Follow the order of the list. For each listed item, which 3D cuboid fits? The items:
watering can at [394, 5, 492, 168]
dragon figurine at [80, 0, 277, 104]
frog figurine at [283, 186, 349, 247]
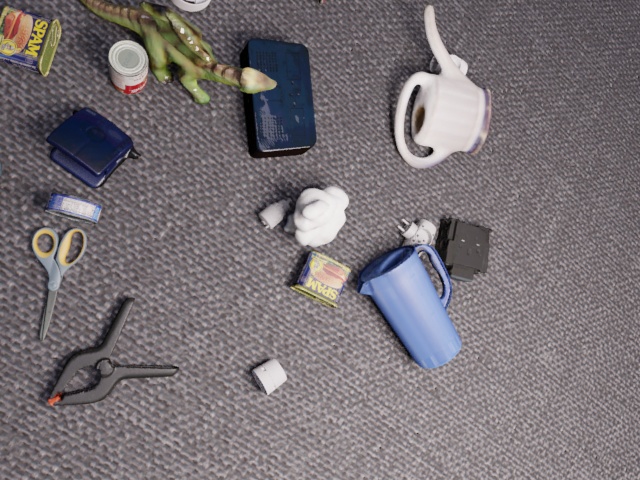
[{"bbox_3d":[0.285,-0.326,1.153,0.224,0.105,0.345,8,100,-18],"label":"watering can"},{"bbox_3d":[-0.267,-0.366,0.912,0.408,0.243,0.123,28,83,-17],"label":"dragon figurine"},{"bbox_3d":[0.003,-0.051,1.011,0.139,0.159,0.122,-41,101,-18],"label":"frog figurine"}]
